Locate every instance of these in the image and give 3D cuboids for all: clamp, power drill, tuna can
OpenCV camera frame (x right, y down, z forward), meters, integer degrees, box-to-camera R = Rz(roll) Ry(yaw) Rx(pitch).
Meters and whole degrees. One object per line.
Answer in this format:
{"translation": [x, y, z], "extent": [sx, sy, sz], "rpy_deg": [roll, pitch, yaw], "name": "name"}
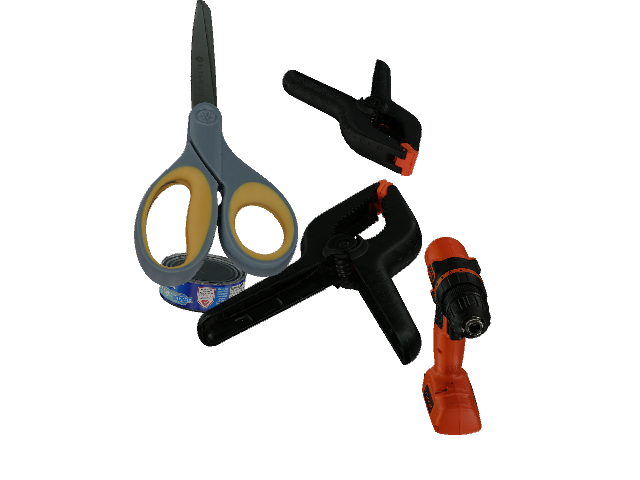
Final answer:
{"translation": [0.010, 0.019, 0.797], "extent": [0.165, 0.036, 0.209], "rpy_deg": [0, 33, 17], "name": "clamp"}
{"translation": [0.145, 0.109, 1.136], "extent": [0.057, 0.188, 0.184], "rpy_deg": [-1, 24, -1], "name": "power drill"}
{"translation": [0.037, -0.124, 1.044], "extent": [0.120, 0.039, 0.171], "rpy_deg": [-10, 42, -15], "name": "clamp"}
{"translation": [-0.118, 0.042, 1.068], "extent": [0.086, 0.034, 0.086], "rpy_deg": [8, 17, -3], "name": "tuna can"}

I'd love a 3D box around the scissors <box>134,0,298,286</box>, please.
{"translation": [-0.048, -0.056, 0.607], "extent": [0.096, 0.201, 0.016], "rpy_deg": [15, -34, -3], "name": "scissors"}
